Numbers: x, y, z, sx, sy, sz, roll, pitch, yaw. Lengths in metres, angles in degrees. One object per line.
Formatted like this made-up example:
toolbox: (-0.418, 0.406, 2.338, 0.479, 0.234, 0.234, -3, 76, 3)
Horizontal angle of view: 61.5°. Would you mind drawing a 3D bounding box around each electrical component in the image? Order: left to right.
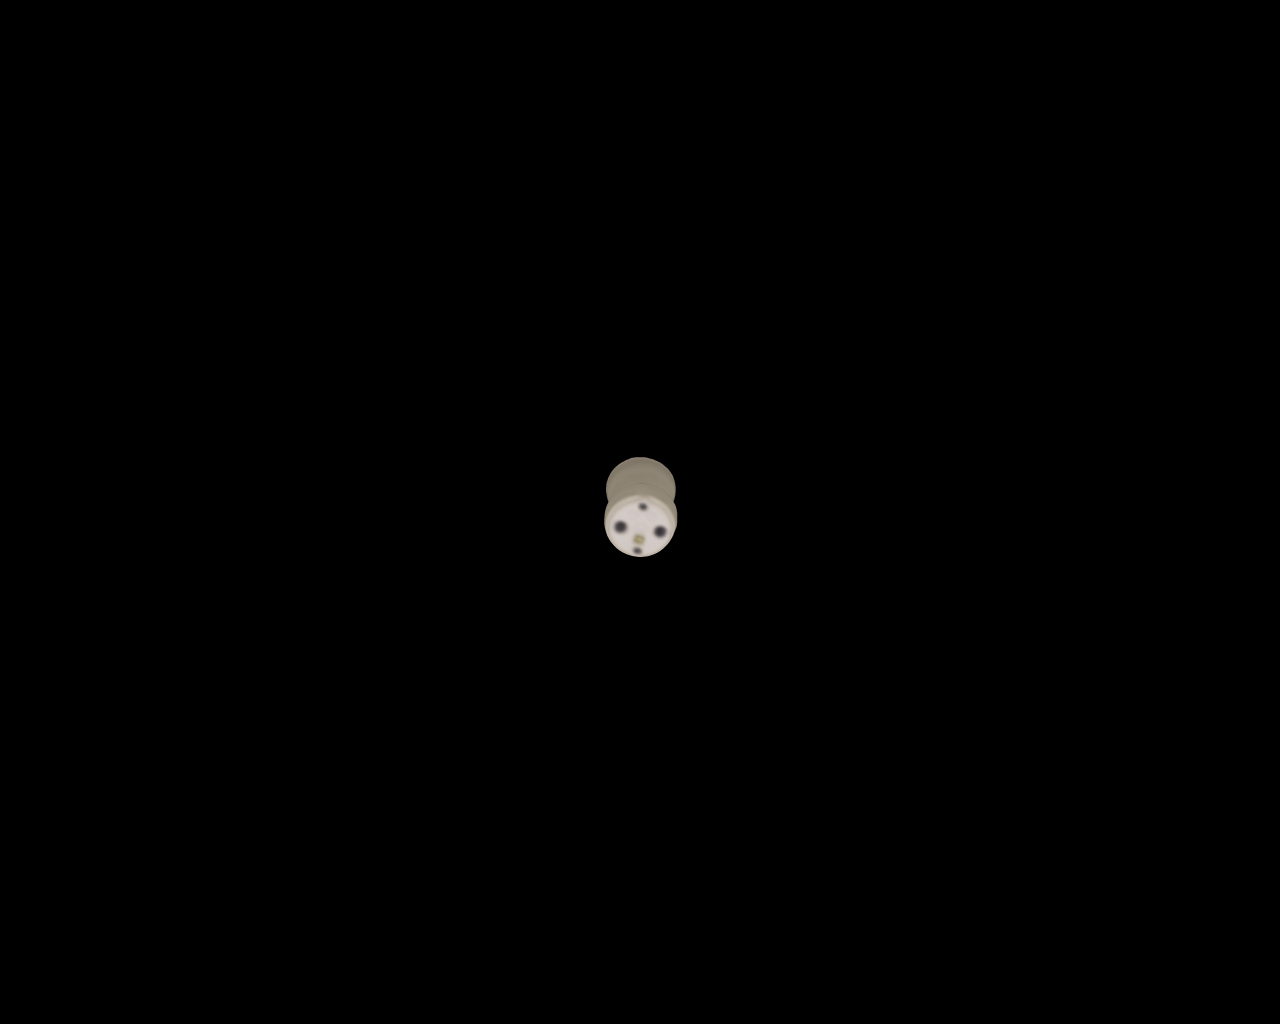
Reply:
electrical component: (0.001, -0.003, 0.650, 0.045, 0.044, 0.055, 0, 28, 0)
